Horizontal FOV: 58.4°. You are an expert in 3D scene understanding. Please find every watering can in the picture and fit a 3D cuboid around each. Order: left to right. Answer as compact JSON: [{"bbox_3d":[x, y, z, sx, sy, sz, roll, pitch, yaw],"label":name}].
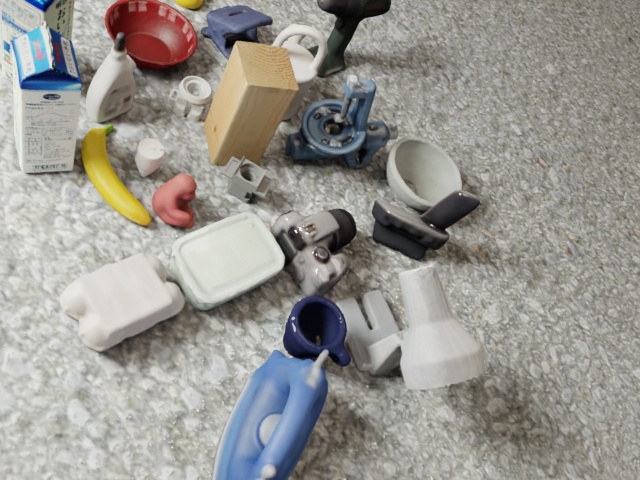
[{"bbox_3d":[-0.056,-0.327,1.065,0.101,0.193,0.172,-4,64,-29],"label":"watering can"}]

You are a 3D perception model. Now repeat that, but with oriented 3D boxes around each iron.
[{"bbox_3d":[-0.059,0.260,0.749,0.119,0.141,0.258,32,52,-7],"label":"iron"}]

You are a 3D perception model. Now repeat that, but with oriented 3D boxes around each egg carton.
[{"bbox_3d":[-0.270,0.083,0.789,0.151,0.069,0.107,-28,77,-36],"label":"egg carton"}]

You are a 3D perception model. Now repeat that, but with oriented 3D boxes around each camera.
[{"bbox_3d":[0.009,0.003,0.962,0.137,0.100,0.143,-25,75,-36],"label":"camera"}]

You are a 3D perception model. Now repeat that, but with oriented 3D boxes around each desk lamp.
[{"bbox_3d":[0.134,0.141,0.875,0.118,0.213,0.203,-12,68,-32],"label":"desk lamp"}]

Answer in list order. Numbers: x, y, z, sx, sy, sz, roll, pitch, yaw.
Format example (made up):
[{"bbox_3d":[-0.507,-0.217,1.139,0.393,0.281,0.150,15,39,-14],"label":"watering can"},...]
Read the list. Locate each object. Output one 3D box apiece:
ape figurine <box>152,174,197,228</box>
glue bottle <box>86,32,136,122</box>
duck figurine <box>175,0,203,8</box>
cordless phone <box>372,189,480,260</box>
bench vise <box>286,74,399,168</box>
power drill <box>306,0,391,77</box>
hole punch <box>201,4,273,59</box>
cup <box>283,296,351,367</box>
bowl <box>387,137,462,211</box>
[{"bbox_3d":[-0.218,-0.068,0.891,0.076,0.092,0.078,25,53,-13],"label":"ape figurine"},{"bbox_3d":[-0.321,-0.259,0.899,0.037,0.173,0.078,48,52,6],"label":"glue bottle"},{"bbox_3d":[-0.261,-0.527,1.145,0.078,0.086,0.104,-1,63,-28],"label":"duck figurine"},{"bbox_3d":[0.188,-0.055,1.037,0.148,0.184,0.094,20,55,-16],"label":"cordless phone"},{"bbox_3d":[0.060,-0.227,1.050,0.208,0.219,0.121,-22,74,-35],"label":"bench vise"},{"bbox_3d":[0.043,-0.439,1.174,0.230,0.208,0.075,-35,81,-38],"label":"power drill"},{"bbox_3d":[-0.165,-0.427,1.132,0.109,0.091,0.101,-34,81,-37],"label":"hole punch"},{"bbox_3d":[-0.009,0.152,0.869,0.117,0.094,0.092,49,52,6],"label":"cup"},{"bbox_3d":[0.196,-0.121,1.151,0.168,0.074,0.167,13,57,-21],"label":"bowl"}]
